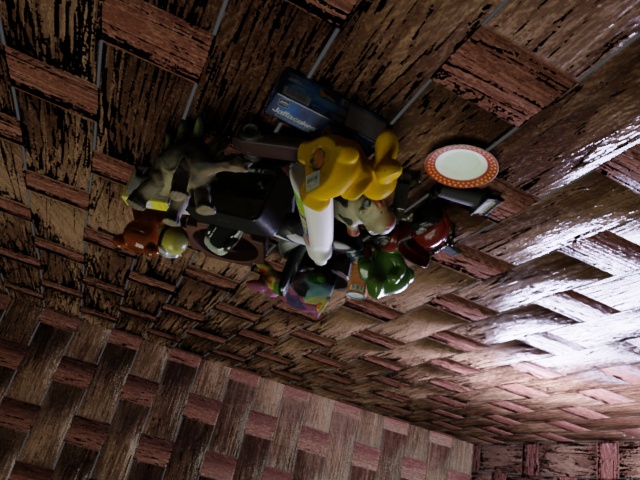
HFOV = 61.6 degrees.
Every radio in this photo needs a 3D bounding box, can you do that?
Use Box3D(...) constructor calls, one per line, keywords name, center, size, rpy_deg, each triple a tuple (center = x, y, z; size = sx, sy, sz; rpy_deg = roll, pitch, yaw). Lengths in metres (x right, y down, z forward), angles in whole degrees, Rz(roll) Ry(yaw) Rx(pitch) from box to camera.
Box3D(name="radio", center=(-0.170, -0.093, 1.101), size=(0.230, 0.131, 0.073), rpy_deg=(14, 157, 32))

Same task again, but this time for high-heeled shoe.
Box3D(name="high-heeled shoe", center=(-0.003, -0.004, 1.235), size=(0.145, 0.086, 0.248), rpy_deg=(-19, 151, 24))

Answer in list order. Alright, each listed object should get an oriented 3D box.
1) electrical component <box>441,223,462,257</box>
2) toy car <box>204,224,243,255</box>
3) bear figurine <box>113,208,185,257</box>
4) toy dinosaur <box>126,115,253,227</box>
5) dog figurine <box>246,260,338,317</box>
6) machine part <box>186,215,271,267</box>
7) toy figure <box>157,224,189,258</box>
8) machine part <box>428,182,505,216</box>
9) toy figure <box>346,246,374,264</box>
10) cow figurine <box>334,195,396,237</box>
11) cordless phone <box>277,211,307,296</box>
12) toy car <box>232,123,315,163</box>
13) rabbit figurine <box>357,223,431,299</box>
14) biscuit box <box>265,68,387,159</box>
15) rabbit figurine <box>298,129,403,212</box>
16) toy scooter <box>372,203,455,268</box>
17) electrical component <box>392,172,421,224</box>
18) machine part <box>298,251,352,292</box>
Box3D(name="electrical component", center=(0.264, -0.010, 1.189), size=(0.119, 0.048, 0.075), rpy_deg=(24, 151, -20))
Box3D(name="toy car", center=(-0.192, -0.052, 1.217), size=(0.073, 0.056, 0.201), rpy_deg=(37, 108, -1))
Box3D(name="bear figurine", center=(-0.404, -0.039, 1.286), size=(0.120, 0.196, 0.132), rpy_deg=(11, 154, -1))
Box3D(name="toy dinosaur", center=(-0.278, -0.131, 1.044), size=(0.472, 0.198, 0.105), rpy_deg=(-3, 149, 44))
Box3D(name="dog figurine", center=(-0.079, 0.113, 1.408), size=(0.219, 0.108, 0.191), rpy_deg=(20, 155, -2))
Box3D(name="machine part", center=(-0.228, -0.020, 1.364), size=(0.202, 0.087, 0.200), rpy_deg=(15, 153, 2))
Box3D(name="toy figure", center=(-0.411, -0.022, 1.397), size=(0.082, 0.089, 0.180), rpy_deg=(-2, -149, -42))
Box3D(name="machine part", center=(0.284, -0.082, 1.057), size=(0.139, 0.039, 0.084), rpy_deg=(13, 162, -3))
Box3D(name="toy figure", center=(0.131, 0.045, 1.342), size=(0.154, 0.057, 0.064), rpy_deg=(15, 173, -7))
Box3D(name="cow figurine", center=(0.070, -0.074, 1.063), size=(0.195, 0.085, 0.127), rpy_deg=(35, 151, 31))
Box3D(name="cordless phone", center=(-0.071, 0.032, 1.280), size=(0.089, 0.184, 0.146), rpy_deg=(15, 154, 7))
Box3D(name="toy car", center=(-0.063, -0.178, 1.015), size=(0.202, 0.053, 0.089), rpy_deg=(8, 159, 2))
Box3D(name="rabbit figurine", center=(0.171, 0.035, 1.233), size=(0.159, 0.121, 0.170), rpy_deg=(-3, 119, -5))
Box3D(name="biscuit box", center=(0.012, -0.209, 0.910), size=(0.202, 0.059, 0.063), rpy_deg=(23, 152, -18))
Box3D(name="rabbit figurine", center=(0.067, -0.120, 0.901), size=(0.173, 0.122, 0.162), rpy_deg=(17, 146, -38))
Box3D(name="toy scooter", center=(0.211, 0.002, 1.114), size=(0.135, 0.075, 0.184), rpy_deg=(42, 139, -21))
Box3D(name="electrical component", center=(0.167, -0.081, 1.054), size=(0.045, 0.102, 0.078), rpy_deg=(11, 179, 7))
Box3D(name="machine part", center=(0.016, 0.085, 1.483), size=(0.179, 0.056, 0.179), rpy_deg=(12, 154, 6))
